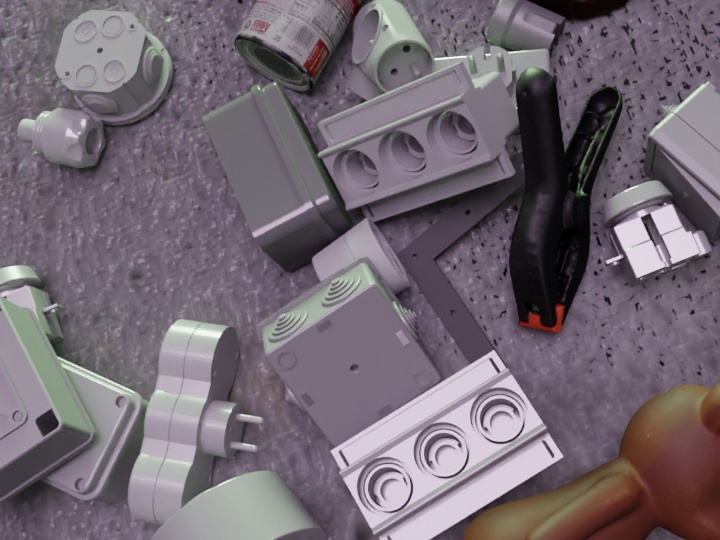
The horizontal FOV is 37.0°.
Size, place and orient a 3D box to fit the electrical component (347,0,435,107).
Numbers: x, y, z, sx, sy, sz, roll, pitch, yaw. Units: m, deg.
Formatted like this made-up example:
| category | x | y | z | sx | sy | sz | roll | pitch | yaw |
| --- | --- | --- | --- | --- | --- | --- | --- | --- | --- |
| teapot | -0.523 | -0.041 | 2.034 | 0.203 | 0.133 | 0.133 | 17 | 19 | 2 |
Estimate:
| category | x | y | z | sx | sy | sz | roll | pitch | yaw |
| --- | --- | --- | --- | --- | --- | --- | --- | --- | --- |
| electrical component | 0.015 | -0.145 | 0.774 | 0.079 | 0.044 | 0.077 | -60 | 27 | 26 |

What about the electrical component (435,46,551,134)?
| category | x | y | z | sx | sy | sz | roll | pitch | yaw |
| --- | --- | --- | --- | --- | --- | --- | --- | --- | --- |
| electrical component | 0.090 | -0.130 | 0.745 | 0.083 | 0.075 | 0.047 | -3 | 72 | 11 |

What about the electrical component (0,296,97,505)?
| category | x | y | z | sx | sy | sz | roll | pitch | yaw |
| --- | --- | --- | --- | --- | --- | --- | --- | --- | --- |
| electrical component | -0.244 | 0.090 | 0.691 | 0.109 | 0.056 | 0.108 | -34 | 69 | 0 |

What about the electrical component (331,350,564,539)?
| category | x | y | z | sx | sy | sz | roll | pitch | yaw |
| --- | --- | --- | --- | --- | --- | --- | --- | --- | --- |
| electrical component | 0.055 | 0.118 | 0.680 | 0.121 | 0.063 | 0.078 | -32 | 69 | 0 |

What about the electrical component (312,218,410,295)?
| category | x | y | z | sx | sy | sz | roll | pitch | yaw |
| --- | --- | --- | --- | --- | --- | --- | --- | --- | --- |
| electrical component | 0.000 | 0.000 | 0.733 | 0.047 | 0.055 | 0.055 | -32 | 69 | 8 |

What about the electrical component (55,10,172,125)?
| category | x | y | z | sx | sy | sz | roll | pitch | yaw |
| --- | --- | --- | --- | --- | --- | --- | --- | --- | --- |
| electrical component | -0.189 | -0.156 | 0.823 | 0.080 | 0.051 | 0.080 | -3 | 72 | 11 |

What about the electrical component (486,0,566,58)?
| category | x | y | z | sx | sy | sz | roll | pitch | yaw |
| --- | --- | --- | --- | --- | --- | --- | --- | --- | --- |
| electrical component | 0.120 | -0.174 | 0.773 | 0.046 | 0.040 | 0.040 | 26 | 79 | 12 |

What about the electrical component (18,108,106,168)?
| category | x | y | z | sx | sy | sz | roll | pitch | yaw |
| --- | --- | --- | --- | --- | --- | --- | --- | --- | --- |
| electrical component | -0.230 | -0.102 | 0.819 | 0.062 | 0.043 | 0.043 | 11 | 75 | 16 |

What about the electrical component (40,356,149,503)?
| category | x | y | z | sx | sy | sz | roll | pitch | yaw |
| --- | --- | --- | --- | --- | --- | --- | --- | --- | --- |
| electrical component | -0.205 | 0.105 | 0.740 | 0.113 | 0.057 | 0.078 | 21 | 78 | 17 |

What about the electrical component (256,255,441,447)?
| category | x | y | z | sx | sy | sz | roll | pitch | yaw |
| --- | --- | --- | --- | --- | --- | --- | --- | --- | --- |
| electrical component | -0.006 | 0.054 | 0.694 | 0.100 | 0.048 | 0.099 | -34 | 111 | 4 |

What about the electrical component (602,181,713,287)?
| category | x | y | z | sx | sy | sz | roll | pitch | yaw |
| --- | --- | --- | --- | --- | --- | --- | --- | --- | --- |
| electrical component | 0.189 | -0.025 | 0.708 | 0.066 | 0.048 | 0.055 | -22 | 77 | 4 |

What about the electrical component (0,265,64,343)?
| category | x | y | z | sx | sy | sz | roll | pitch | yaw |
| --- | --- | --- | --- | --- | --- | --- | --- | --- | --- |
| electrical component | -0.250 | 0.030 | 0.781 | 0.066 | 0.048 | 0.055 | -23 | 77 | 4 |

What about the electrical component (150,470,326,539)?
| category | x | y | z | sx | sy | sz | roll | pitch | yaw |
| --- | --- | --- | --- | --- | --- | --- | --- | --- | --- |
| electrical component | -0.082 | 0.170 | 0.671 | 0.108 | 0.108 | 0.060 | -37 | 64 | -1 |

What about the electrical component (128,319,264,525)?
| category | x | y | z | sx | sy | sz | roll | pitch | yaw |
| --- | --- | --- | --- | --- | --- | --- | --- | --- | --- |
| electrical component | -0.101 | 0.105 | 0.722 | 0.074 | 0.052 | 0.138 | 7 | 75 | 13 |

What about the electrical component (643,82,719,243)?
| category | x | y | z | sx | sy | sz | roll | pitch | yaw |
| --- | --- | --- | --- | --- | --- | --- | --- | --- | --- |
| electrical component | 0.227 | -0.070 | 0.705 | 0.061 | 0.061 | 0.096 | -42 | 70 | -4 |

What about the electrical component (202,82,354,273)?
| category | x | y | z | sx | sy | sz | roll | pitch | yaw |
| --- | --- | --- | --- | --- | --- | --- | --- | --- | --- |
| electrical component | -0.055 | -0.065 | 0.753 | 0.057 | 0.078 | 0.113 | -27 | 69 | 5 |

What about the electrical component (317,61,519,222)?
| category | x | y | z | sx | sy | sz | roll | pitch | yaw |
| --- | --- | --- | --- | --- | --- | --- | --- | --- | --- |
| electrical component | 0.041 | -0.087 | 0.720 | 0.121 | 0.063 | 0.078 | -17 | 108 | 39 |
